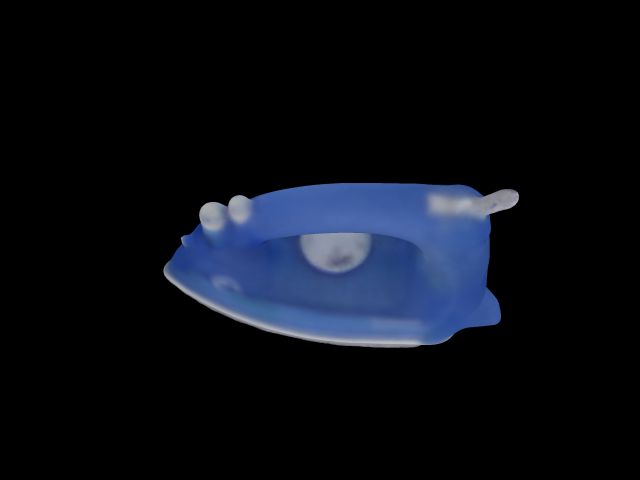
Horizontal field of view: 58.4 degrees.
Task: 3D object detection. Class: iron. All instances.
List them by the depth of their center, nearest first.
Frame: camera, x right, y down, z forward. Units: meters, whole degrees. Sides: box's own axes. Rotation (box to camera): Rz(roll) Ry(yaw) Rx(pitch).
[{"bbox_3d":[0.004,0.001,0.400,0.258,0.141,0.118,0,65,0],"label":"iron"}]
